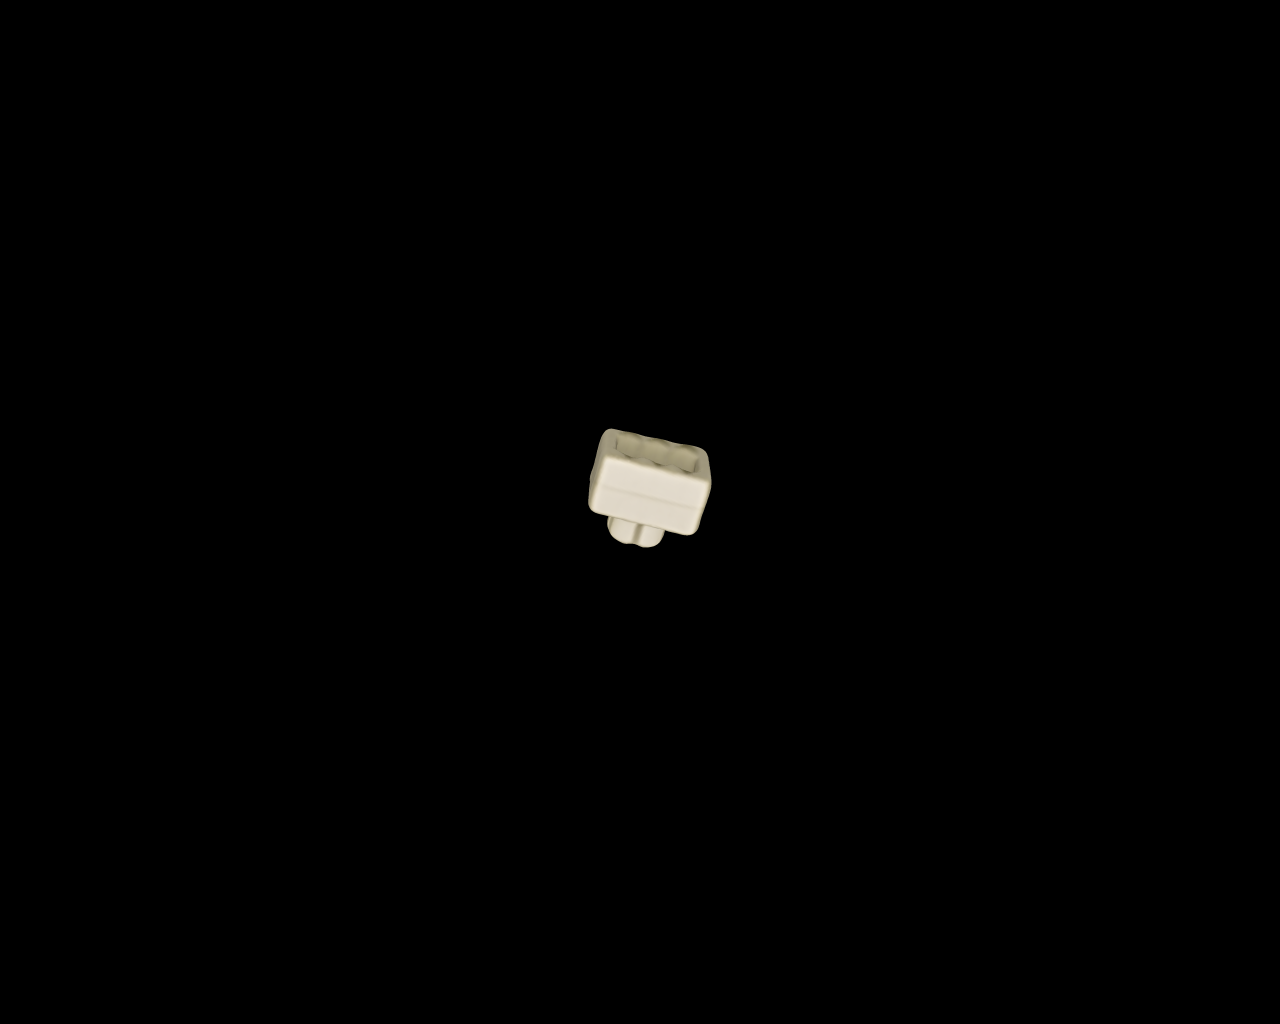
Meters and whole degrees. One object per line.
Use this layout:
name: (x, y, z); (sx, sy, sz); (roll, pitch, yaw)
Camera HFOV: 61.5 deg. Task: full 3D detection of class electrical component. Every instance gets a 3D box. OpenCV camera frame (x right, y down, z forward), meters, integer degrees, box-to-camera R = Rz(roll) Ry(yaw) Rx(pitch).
electrical component: (0.001, -0.003, 0.650); (0.066, 0.076, 0.047); (14, 26, -7)
